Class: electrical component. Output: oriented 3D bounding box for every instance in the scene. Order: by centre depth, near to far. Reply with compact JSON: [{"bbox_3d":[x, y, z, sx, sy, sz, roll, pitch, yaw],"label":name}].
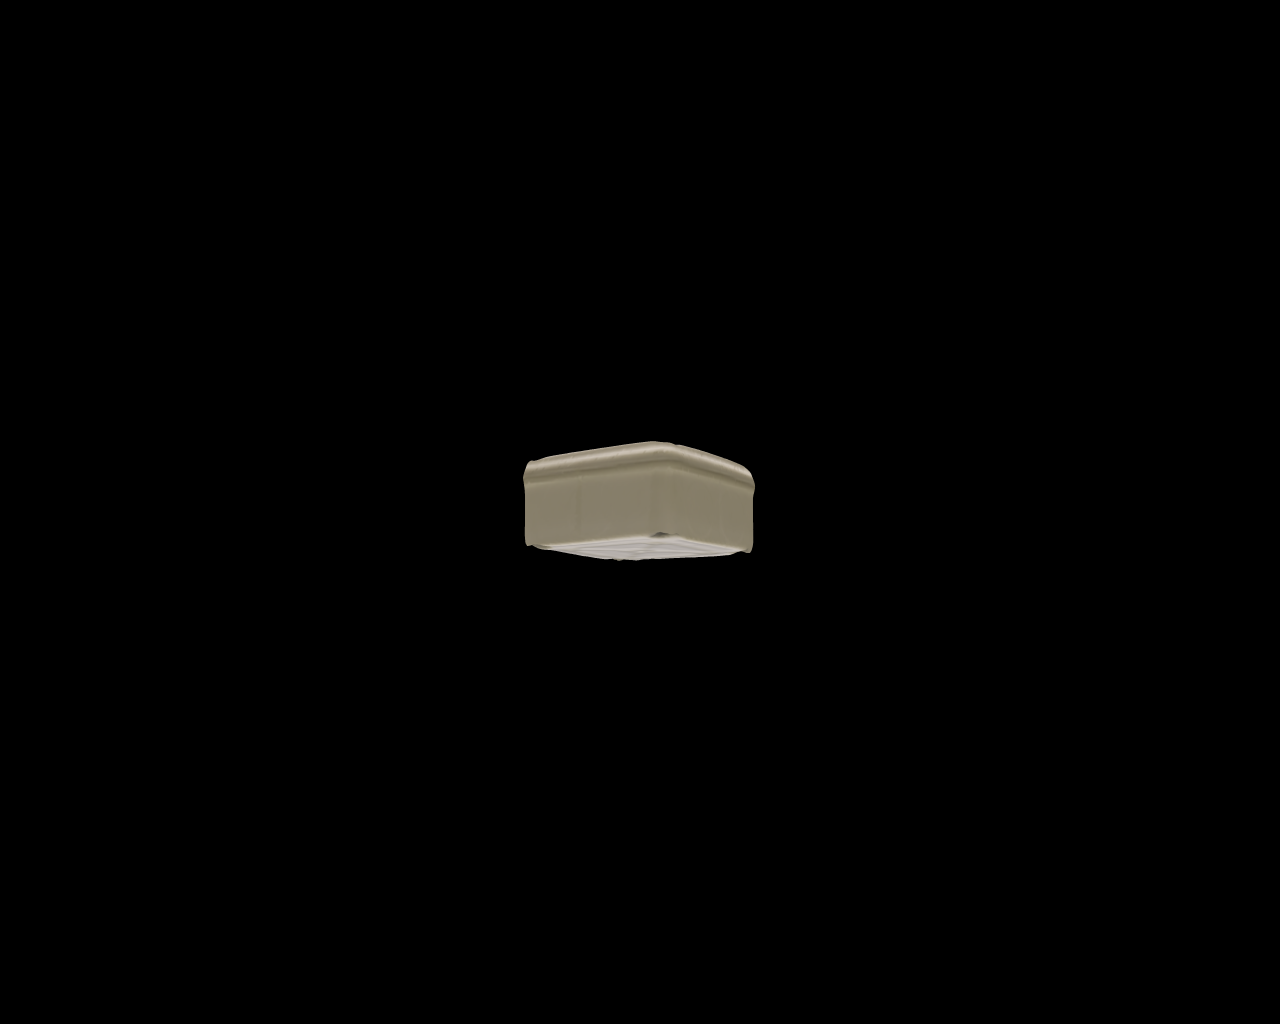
[{"bbox_3d":[0.001,-0.003,0.650,0.108,0.056,0.109,-5,-10,32],"label":"electrical component"}]
